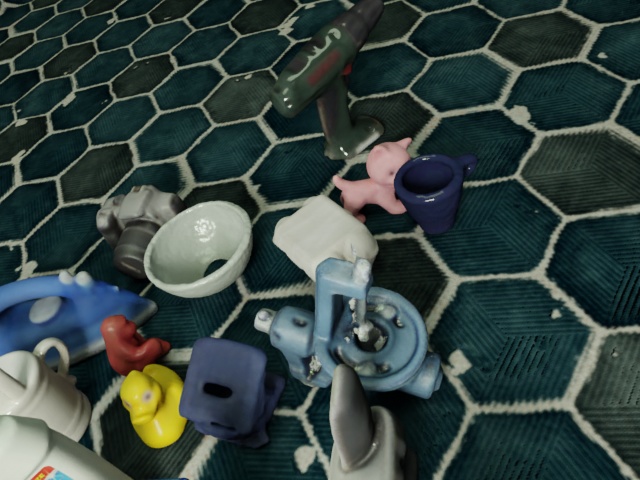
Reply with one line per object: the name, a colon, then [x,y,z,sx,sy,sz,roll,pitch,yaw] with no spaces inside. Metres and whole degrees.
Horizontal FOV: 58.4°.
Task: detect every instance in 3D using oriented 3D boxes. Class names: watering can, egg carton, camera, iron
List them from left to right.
watering can: [-0.377,0.191,0.688,0.100,0.194,0.173,-7,47,16]
iron: [-0.381,0.097,0.814,0.258,0.142,0.118,-20,45,4]
camera: [-0.294,-0.013,0.909,0.143,0.101,0.137,-5,48,18]
egg carton: [0.007,0.003,0.795,0.107,0.070,0.149,-38,47,-14]

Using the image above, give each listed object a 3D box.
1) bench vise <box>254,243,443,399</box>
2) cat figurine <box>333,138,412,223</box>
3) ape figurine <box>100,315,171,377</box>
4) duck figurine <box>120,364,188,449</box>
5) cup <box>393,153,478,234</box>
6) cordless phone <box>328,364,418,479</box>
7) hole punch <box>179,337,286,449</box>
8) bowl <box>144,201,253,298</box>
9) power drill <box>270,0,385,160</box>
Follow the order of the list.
bench vise: [0.013,0.096,0.601,0.207,0.220,0.121,-9,47,15]
cat figurine: [0.080,-0.092,0.819,0.127,0.118,0.067,-19,45,5]
ape figurine: [-0.257,0.134,0.765,0.076,0.092,0.077,-39,47,-15]
duck figurine: [-0.209,0.190,0.699,0.077,0.086,0.104,-21,45,2]
cup: [0.163,-0.061,0.773,0.118,0.095,0.091,-29,45,-5]
cordless phone: [0.029,0.208,0.517,0.094,0.185,0.147,-9,47,15]
hole punch: [-0.106,0.176,0.666,0.108,0.091,0.101,5,52,26]
bowl: [-0.166,0.025,0.841,0.167,0.075,0.167,-11,46,12]
power drill: [0.033,-0.243,0.912,0.230,0.209,0.075,-40,47,-16]
